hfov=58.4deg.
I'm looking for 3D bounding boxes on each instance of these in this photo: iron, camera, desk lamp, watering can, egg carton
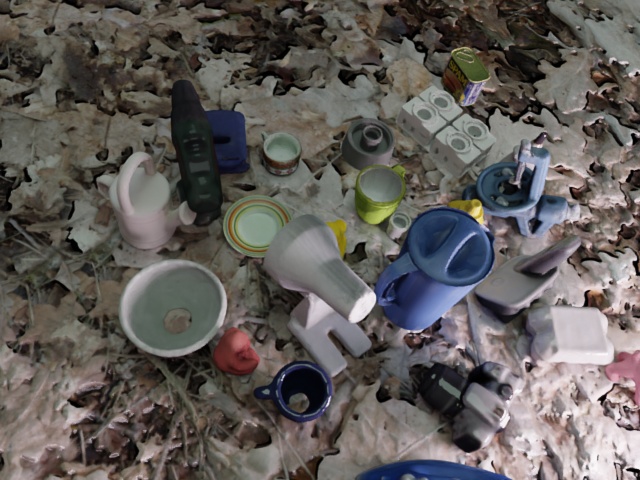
[{"bbox_3d":[0.188,0.372,0.831,0.258,0.141,0.118,14,61,-1],"label":"iron"},{"bbox_3d":[0.240,0.247,0.930,0.136,0.101,0.143,36,62,11],"label":"camera"},{"bbox_3d":[0.008,0.086,0.914,0.118,0.213,0.203,-35,72,-24],"label":"desk lamp"},{"bbox_3d":[-0.292,-0.071,0.961,0.173,0.194,0.101,4,61,-7],"label":"watering can"},{"bbox_3d":[0.444,0.170,1.022,0.150,0.069,0.107,3,62,-7],"label":"egg carton"}]

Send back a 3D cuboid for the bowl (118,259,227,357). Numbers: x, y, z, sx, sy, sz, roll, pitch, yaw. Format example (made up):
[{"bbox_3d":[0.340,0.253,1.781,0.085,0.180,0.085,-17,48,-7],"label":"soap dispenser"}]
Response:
[{"bbox_3d":[-0.237,0.119,0.936,0.167,0.075,0.167,4,61,-7],"label":"bowl"}]

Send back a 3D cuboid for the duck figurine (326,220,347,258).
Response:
[{"bbox_3d":[0.009,0.004,1.032,0.077,0.086,0.105,43,64,14],"label":"duck figurine"}]

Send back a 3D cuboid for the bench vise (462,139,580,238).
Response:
[{"bbox_3d":[0.396,-0.106,1.077,0.207,0.220,0.121,4,61,-7],"label":"bench vise"}]

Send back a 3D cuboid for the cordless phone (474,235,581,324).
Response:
[{"bbox_3d":[0.366,0.057,1.004,0.148,0.185,0.094,-35,72,-24],"label":"cordless phone"}]

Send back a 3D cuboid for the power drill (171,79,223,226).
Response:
[{"bbox_3d":[-0.217,-0.129,0.997,0.076,0.208,0.229,-12,64,-15],"label":"power drill"}]

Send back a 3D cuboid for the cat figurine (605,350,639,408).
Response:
[{"bbox_3d":[0.580,0.237,0.980,0.127,0.118,0.067,43,64,14],"label":"cat figurine"}]

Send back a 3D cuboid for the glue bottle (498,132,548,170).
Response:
[{"bbox_3d":[0.402,-0.158,1.132,0.078,0.173,0.037,11,61,-3],"label":"glue bottle"}]

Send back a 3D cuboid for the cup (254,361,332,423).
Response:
[{"bbox_3d":[-0.045,0.244,0.888,0.118,0.095,0.091,-1,62,-9],"label":"cup"}]

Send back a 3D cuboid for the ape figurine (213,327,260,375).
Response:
[{"bbox_3d":[-0.133,0.173,0.914,0.076,0.092,0.077,-7,63,-12],"label":"ape figurine"}]

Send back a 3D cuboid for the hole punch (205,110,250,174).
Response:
[{"bbox_3d":[-0.191,-0.187,1.099,0.109,0.091,0.101,-5,63,-11],"label":"hole punch"}]
